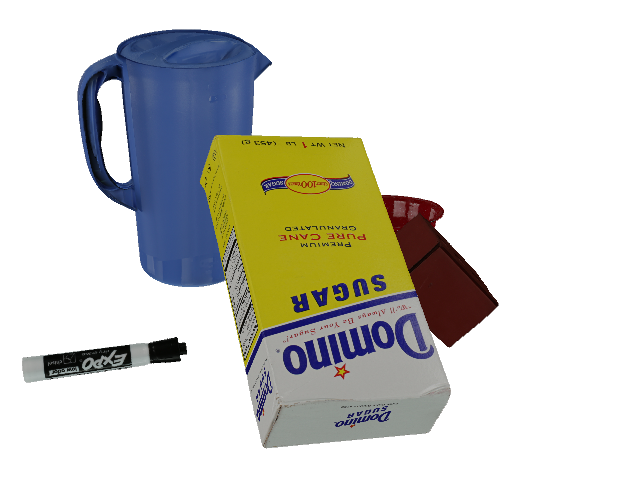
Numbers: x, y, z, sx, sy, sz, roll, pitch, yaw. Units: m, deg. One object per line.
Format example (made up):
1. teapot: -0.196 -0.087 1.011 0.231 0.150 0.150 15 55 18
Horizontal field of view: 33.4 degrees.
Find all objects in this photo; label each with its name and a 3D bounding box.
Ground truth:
1. sugar box: -0.002 0.020 0.568 0.093 0.176 0.048 -2 -41 -21
2. foam brick: 0.084 0.030 0.791 0.078 0.051 0.053 44 10 -29
3. bowl: 0.046 -0.004 1.085 0.162 0.055 0.162 -3 14 0
4. marker: -0.161 0.089 0.800 0.121 0.020 0.020 -7 1 -9
5. pitcher: -0.140 -0.079 1.058 0.149 0.243 0.144 12 27 20
